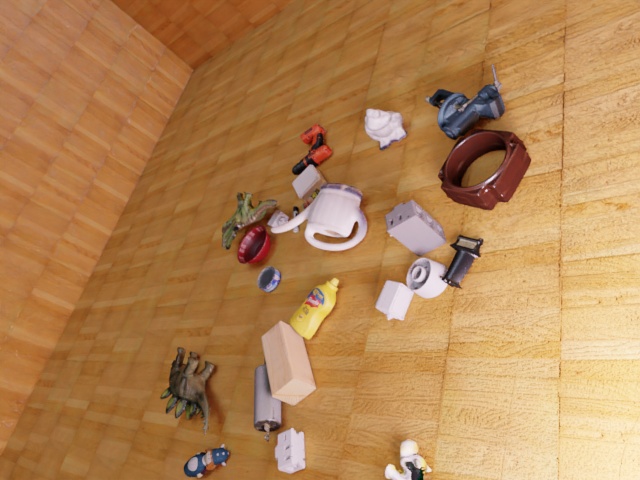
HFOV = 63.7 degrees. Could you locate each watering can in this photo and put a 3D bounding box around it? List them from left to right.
[{"bbox_3d":[0.005,-0.084,1.678,0.349,0.102,0.227,12,73,32],"label":"watering can"}]

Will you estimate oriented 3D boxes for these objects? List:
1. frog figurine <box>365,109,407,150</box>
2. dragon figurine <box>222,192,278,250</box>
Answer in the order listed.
[{"bbox_3d":[0.201,-0.391,1.707,0.137,0.157,0.125,-5,56,47],"label":"frog figurine"},{"bbox_3d":[-0.296,-0.065,2.006,0.244,0.121,0.411,-61,23,-7],"label":"dragon figurine"}]
